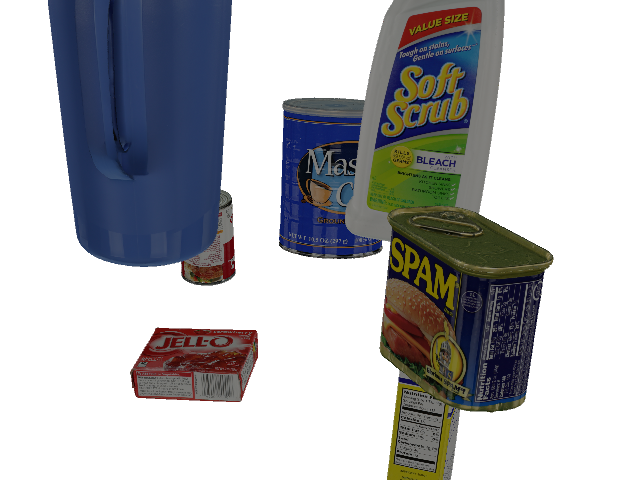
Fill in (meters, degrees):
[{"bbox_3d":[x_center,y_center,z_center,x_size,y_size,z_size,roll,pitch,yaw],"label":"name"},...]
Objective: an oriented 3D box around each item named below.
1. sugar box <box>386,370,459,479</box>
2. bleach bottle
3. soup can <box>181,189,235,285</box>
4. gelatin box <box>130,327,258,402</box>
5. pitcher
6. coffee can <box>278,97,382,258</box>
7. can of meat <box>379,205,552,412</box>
[{"bbox_3d":[0.078,0.118,0.772,0.048,0.176,0.093,7,26,12],"label":"sugar box"},{"bbox_3d":[0.075,-0.122,0.753,0.102,0.251,0.068,8,26,11],"label":"bleach bottle"},{"bbox_3d":[-0.140,-0.005,1.308,0.068,0.102,0.068,0,26,0],"label":"soup can"},{"bbox_3d":[-0.100,0.099,0.863,0.089,0.030,0.073,1,22,8],"label":"gelatin box"},{"bbox_3d":[-0.130,-0.104,0.762,0.149,0.243,0.145,-17,32,-35],"label":"pitcher"},{"bbox_3d":[0.013,-0.062,1.030,0.103,0.140,0.103,2,13,-1],"label":"coffee can"},{"bbox_3d":[0.075,0.036,0.584,0.057,0.084,0.102,-5,21,-25],"label":"can of meat"}]
